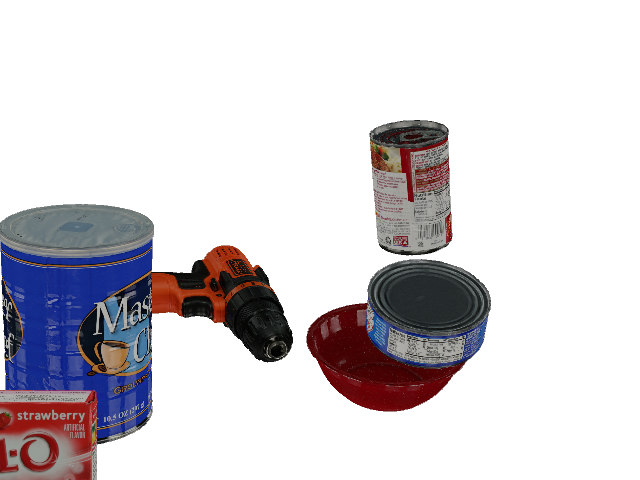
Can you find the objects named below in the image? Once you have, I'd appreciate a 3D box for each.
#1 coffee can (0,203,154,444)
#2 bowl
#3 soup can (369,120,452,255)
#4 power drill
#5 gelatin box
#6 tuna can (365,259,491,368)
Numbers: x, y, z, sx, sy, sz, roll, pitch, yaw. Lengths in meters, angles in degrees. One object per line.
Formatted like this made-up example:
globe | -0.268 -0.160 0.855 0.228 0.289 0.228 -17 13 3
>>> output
coffee can | -0.167 0.055 0.738 0.103 0.140 0.103 3 17 -1
bowl | 0.065 0.123 1.070 0.162 0.055 0.162 2 25 -1
soup can | 0.080 -0.046 0.928 0.068 0.102 0.068 -5 23 2
power drill | -0.130 0.063 0.949 0.187 0.057 0.185 -3 22 -19
gelatin box | -0.158 0.113 0.535 0.089 0.073 0.030 1 6 -4
tuna can | 0.074 0.051 0.747 0.086 0.034 0.086 2 34 -2
